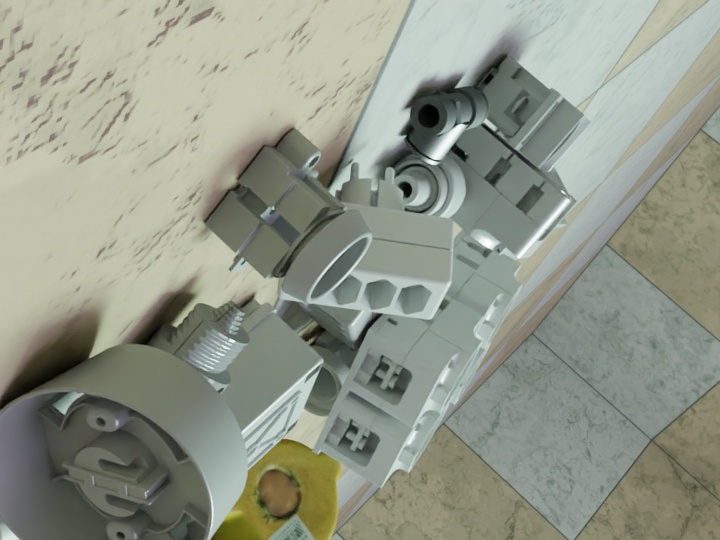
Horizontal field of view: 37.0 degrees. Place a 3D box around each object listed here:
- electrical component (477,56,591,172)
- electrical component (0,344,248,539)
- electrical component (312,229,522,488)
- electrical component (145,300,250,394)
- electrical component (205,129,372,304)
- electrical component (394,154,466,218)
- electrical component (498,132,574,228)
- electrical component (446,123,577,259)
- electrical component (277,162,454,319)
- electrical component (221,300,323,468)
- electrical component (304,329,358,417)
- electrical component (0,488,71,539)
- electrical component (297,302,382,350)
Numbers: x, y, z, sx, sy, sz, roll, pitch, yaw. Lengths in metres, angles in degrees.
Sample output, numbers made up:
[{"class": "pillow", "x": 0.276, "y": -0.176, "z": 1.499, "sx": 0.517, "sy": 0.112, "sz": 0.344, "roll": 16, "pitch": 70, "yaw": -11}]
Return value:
[{"class": "electrical component", "x": 0.105, "y": -0.098, "z": 0.672, "sx": 0.042, "sy": 0.064, "sz": 0.081, "roll": -51, "pitch": 168, "yaw": 12}, {"class": "electrical component", "x": -0.100, "y": 0.082, "z": 0.455, "sx": 0.099, "sy": 0.099, "sz": 0.064, "roll": -56, "pitch": 172, "yaw": 36}, {"class": "electrical component", "x": 0.049, "y": 0.058, "z": 0.751, "sx": 0.186, "sy": 0.060, "sz": 0.105, "roll": -43, "pitch": 160, "yaw": -58}, {"class": "electrical component", "x": -0.085, "y": 0.048, "z": 0.518, "sx": 0.081, "sy": 0.043, "sz": 0.043, "roll": -49, "pitch": 168, "yaw": 6}, {"class": "electrical component", "x": -0.029, "y": -0.018, "z": 0.473, "sx": 0.066, "sy": 0.055, "sz": 0.048, "roll": -50, "pitch": 168, "yaw": 13}, {"class": "electrical component", "x": 0.036, "y": -0.049, "z": 0.639, "sx": 0.043, "sy": 0.043, "sz": 0.062, "roll": -51, "pitch": 167, "yaw": 18}, {"class": "electrical component", "x": 0.127, "y": -0.064, "z": 0.860, "sx": 0.063, "sy": 0.078, "sz": 0.121, "roll": -28, "pitch": 174, "yaw": 17}, {"class": "electrical component", "x": 0.084, "y": -0.051, "z": 0.685, "sx": 0.055, "sy": 0.089, "sz": 0.050, "roll": -51, "pitch": 168, "yaw": 13}, {"class": "electrical component", "x": 0.004, "y": -0.022, "z": 0.558, "sx": 0.047, "sy": 0.083, "sz": 0.075, "roll": 109, "pitch": -12, "yaw": -63}, {"class": "electrical component", "x": -0.083, "y": 0.087, "z": 0.623, "sx": 0.109, "sy": 0.056, "sz": 0.108, "roll": -41, "pitch": 167, "yaw": -29}, {"class": "electrical component", "x": -0.019, "y": 0.076, "z": 0.818, "sx": 0.057, "sy": 0.058, "sz": 0.078, "roll": -37, "pitch": 164, "yaw": -51}, {"class": "electrical component", "x": -0.150, "y": 0.111, "z": 0.494, "sx": 0.043, "sy": 0.043, "sz": 0.062, "roll": -52, "pitch": 166, "yaw": 21}, {"class": "electrical component", "x": 0.000, "y": 0.000, "z": 0.663, "sx": 0.075, "sy": 0.047, "sz": 0.083, "roll": -53, "pitch": 170, "yaw": -10}]
